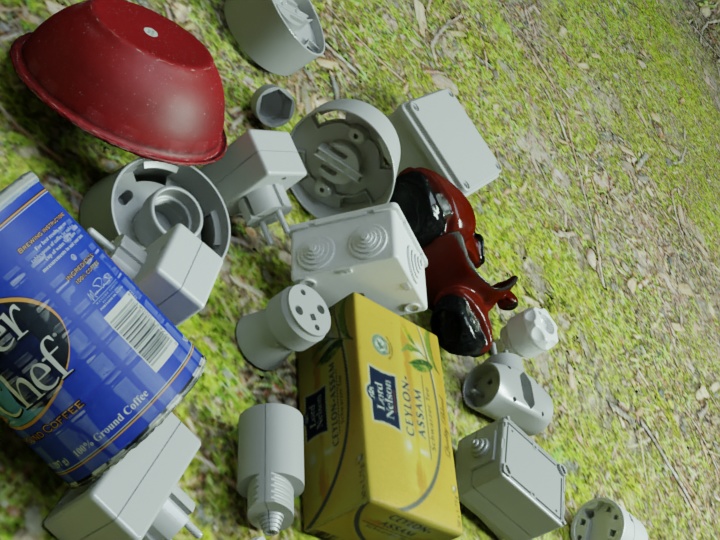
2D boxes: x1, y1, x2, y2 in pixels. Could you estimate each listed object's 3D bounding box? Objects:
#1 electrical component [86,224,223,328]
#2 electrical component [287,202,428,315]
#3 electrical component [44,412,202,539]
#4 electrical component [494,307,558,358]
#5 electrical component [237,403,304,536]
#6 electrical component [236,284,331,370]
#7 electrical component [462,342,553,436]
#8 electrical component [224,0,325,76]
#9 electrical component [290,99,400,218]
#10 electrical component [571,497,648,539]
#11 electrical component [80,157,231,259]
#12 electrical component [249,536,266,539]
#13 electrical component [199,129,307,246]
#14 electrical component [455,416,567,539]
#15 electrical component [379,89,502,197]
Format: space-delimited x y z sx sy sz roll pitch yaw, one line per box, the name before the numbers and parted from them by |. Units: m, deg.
electrical component | -0.142 0.004 0.656 0.076 0.083 0.047 42 35 -21
electrical component | 0.000 0.000 0.822 0.099 0.100 0.048 58 25 -53
electrical component | -0.119 0.132 0.608 0.075 0.047 0.083 48 33 -13
electrical component | 0.152 0.064 1.013 0.043 0.062 0.043 33 40 -33
electrical component | -0.058 0.132 0.694 0.043 0.043 0.081 30 41 -35
electrical component | -0.054 0.041 0.767 0.045 0.055 0.045 33 39 -32
electrical component | 0.131 0.101 0.970 0.077 0.043 0.079 29 41 -36
electrical component | -0.072 -0.227 0.969 0.099 0.064 0.099 33 39 -32
electrical component | -0.014 -0.091 0.898 0.099 0.099 0.064 49 27 -12
electrical component | 0.226 0.239 0.967 0.047 0.055 0.055 35 38 -36
electrical component | -0.139 -0.028 0.729 0.099 0.064 0.099 18 59 -34
electrical component | -0.079 0.195 0.594 0.096 0.061 0.061 -18 77 -57
electrical component | -0.076 -0.057 0.814 0.047 0.066 0.076 -6 67 -54
electrical component | 0.115 0.169 0.873 0.096 0.061 0.061 42 35 -22
electrical component | 0.077 -0.118 1.079 0.108 0.056 0.109 57 32 0
